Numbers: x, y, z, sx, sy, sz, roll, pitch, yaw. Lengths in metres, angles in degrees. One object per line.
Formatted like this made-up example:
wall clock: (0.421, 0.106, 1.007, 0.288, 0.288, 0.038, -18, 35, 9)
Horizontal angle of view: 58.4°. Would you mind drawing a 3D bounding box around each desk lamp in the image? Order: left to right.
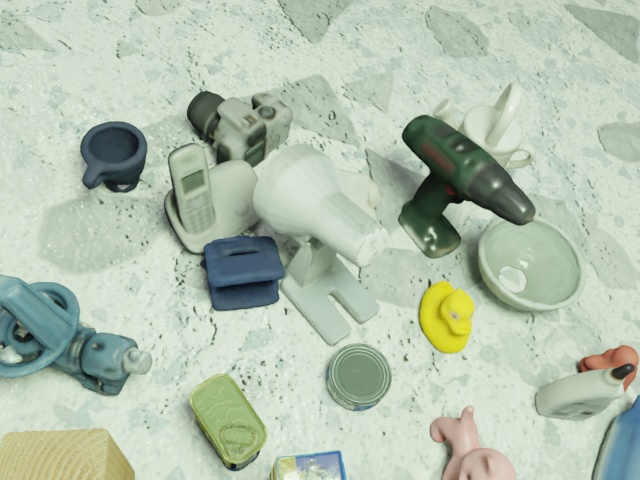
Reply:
desk lamp: (0.007, 0.003, 0.766, 0.118, 0.213, 0.203, -34, 70, -26)

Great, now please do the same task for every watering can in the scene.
watering can: (0.268, -0.173, 0.932, 0.173, 0.194, 0.101, 5, 58, -7)

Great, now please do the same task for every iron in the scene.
iron: (0.422, 0.309, 0.699, 0.118, 0.141, 0.259, 32, 59, 10)

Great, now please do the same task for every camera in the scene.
camera: (-0.136, -0.196, 0.927, 0.136, 0.101, 0.143, 39, 60, 14)

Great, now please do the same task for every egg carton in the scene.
egg carton: (0.020, -0.058, 0.890, 0.150, 0.069, 0.107, 11, 58, -3)

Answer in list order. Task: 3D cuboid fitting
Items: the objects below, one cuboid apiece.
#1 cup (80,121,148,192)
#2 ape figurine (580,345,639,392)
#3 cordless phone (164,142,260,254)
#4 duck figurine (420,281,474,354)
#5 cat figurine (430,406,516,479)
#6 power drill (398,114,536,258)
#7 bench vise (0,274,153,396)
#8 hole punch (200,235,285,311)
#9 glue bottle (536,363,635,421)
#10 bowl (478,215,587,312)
cup: (-0.304, -0.103, 0.844, 0.091, 0.095, 0.118, 22, 58, 4)
ape figurine: (0.416, 0.178, 0.807, 0.078, 0.092, 0.076, 18, 58, 1)
cordless phone: (-0.146, -0.076, 0.803, 0.148, 0.185, 0.094, -34, 70, -26)
duck figurine: (0.189, 0.100, 0.816, 0.077, 0.086, 0.104, -2, 59, -11)
cat figurine: (0.192, 0.266, 0.697, 0.067, 0.118, 0.127, -4, 60, -12)
power drill: (0.195, -0.065, 0.845, 0.076, 0.208, 0.229, -28, 67, -24)
bench vise: (-0.297, 0.093, 0.652, 0.207, 0.220, 0.121, 1, 59, -9)
hole punch: (-0.109, 0.035, 0.798, 0.109, 0.091, 0.101, -7, 61, -14)
glue bottle: (0.351, 0.192, 0.738, 0.078, 0.173, 0.037, 9, 58, -4)
bowl: (0.312, 0.045, 0.879, 0.167, 0.075, 0.167, 5, 58, -7)
